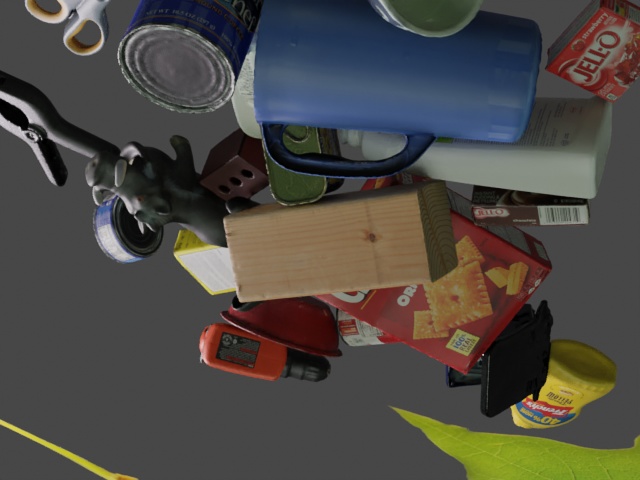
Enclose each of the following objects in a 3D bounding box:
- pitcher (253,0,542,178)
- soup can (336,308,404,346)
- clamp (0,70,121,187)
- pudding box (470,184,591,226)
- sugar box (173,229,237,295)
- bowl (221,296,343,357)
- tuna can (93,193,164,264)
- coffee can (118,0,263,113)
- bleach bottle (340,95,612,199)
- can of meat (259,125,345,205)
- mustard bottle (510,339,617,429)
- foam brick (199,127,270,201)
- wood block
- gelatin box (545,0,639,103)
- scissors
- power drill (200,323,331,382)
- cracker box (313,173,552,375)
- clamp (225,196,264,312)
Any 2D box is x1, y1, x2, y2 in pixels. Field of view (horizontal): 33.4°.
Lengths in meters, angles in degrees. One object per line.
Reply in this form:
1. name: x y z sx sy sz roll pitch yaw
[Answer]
1. pitcher: 0.064 -0.143 0.940 0.243 0.145 0.149 8 141 4
2. soup can: 0.079 0.095 1.319 0.102 0.068 0.068 -9 139 31
3. clamp: -0.301 -0.126 1.183 0.120 0.039 0.171 -11 137 30
4. pudding box: 0.208 -0.058 1.043 0.114 0.090 0.039 2 144 17
5. sugar box: -0.080 0.013 1.288 0.176 0.048 0.093 -13 137 28
6. bowl: -0.040 0.094 1.336 0.162 0.055 0.162 19 -177 -1
7. tuna can: -0.225 -0.017 1.265 0.034 0.086 0.086 -16 135 34
8. coffee can: -0.105 -0.195 0.926 0.103 0.140 0.103 10 145 7
9. bleach bottle: 0.144 -0.099 1.020 0.251 0.102 0.068 8 138 21
10. can of meat: -0.015 -0.090 1.052 0.057 0.083 0.102 -9 95 17
11. mustard bottle: 0.299 0.199 1.390 0.096 0.058 0.192 20 145 -5
12. foam brick: -0.085 -0.081 1.153 0.053 0.051 0.078 33 141 -24
13. wood block: 0.020 0.002 1.057 0.206 0.090 0.091 -7 97 25
14. gelatin box: 0.251 -0.167 0.929 0.073 0.030 0.089 24 144 -11
15. scissors: -0.221 -0.239 1.000 0.096 0.016 0.202 28 149 -11
16. power drill: -0.076 0.152 1.404 0.184 0.057 0.187 12 173 3
17. cracker box: 0.118 0.031 1.159 0.213 0.072 0.164 28 114 -18
18. clamp: -0.008 0.001 1.195 0.210 0.036 0.164 -12 134 -4
